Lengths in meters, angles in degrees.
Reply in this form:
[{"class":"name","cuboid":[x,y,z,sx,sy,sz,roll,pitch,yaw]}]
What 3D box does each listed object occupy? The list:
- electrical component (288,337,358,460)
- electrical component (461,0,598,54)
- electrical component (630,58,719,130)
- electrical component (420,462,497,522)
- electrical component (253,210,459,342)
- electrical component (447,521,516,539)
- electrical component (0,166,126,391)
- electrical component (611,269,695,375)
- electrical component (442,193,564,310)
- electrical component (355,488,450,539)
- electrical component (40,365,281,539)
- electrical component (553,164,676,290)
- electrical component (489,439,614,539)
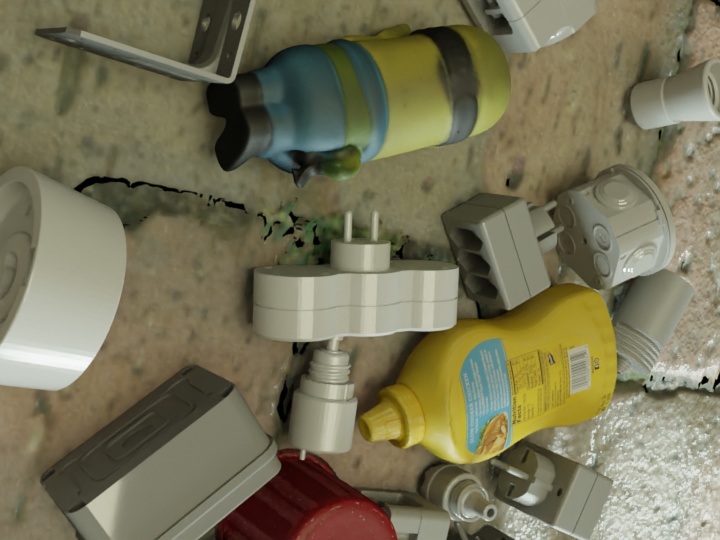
[{"class":"electrical component","cuboid":[-0.021,0.078,0.669,0.040,0.040,0.078,5,95,-31]},{"class":"electrical component","cuboid":[0.119,-0.184,0.704,0.089,0.050,0.055,-44,117,-18]},{"class":"electrical component","cuboid":[0.228,-0.123,0.770,0.044,0.065,0.044,7,80,-43]},{"class":"electrical component","cuboid":[0.069,0.153,0.723,0.035,0.061,0.035,-6,101,-30]},{"class":"electrical component","cuboid":[0.000,0.000,0.662,0.138,0.052,0.073,-3,99,-31]},{"class":"electrical component","cuboid":[0.073,0.207,0.742,0.083,0.047,0.075,-34,113,-22]},{"class":"electrical component","cuboid":[-0.159,0.009,0.539,0.060,0.108,0.108,21,87,-38]},{"class":"electrical component","cuboid":[0.210,0.041,0.800,0.043,0.043,0.081,37,79,-30]},{"class":"electrical component","cuboid":[0.106,-0.021,0.724,0.077,0.047,0.065,-28,111,-23]},{"class":"electrical component","cuboid":[0.022,0.195,0.708,0.056,0.050,0.089,12,92,-31]},{"class":"electrical component","cuboid":[-0.110,0.113,0.600,0.113,0.078,0.057,-37,112,-21]},{"class":"electrical component","cuboid":[0.175,-0.029,0.747,0.051,0.080,0.080,-23,109,-21]},{"class":"electrical component","cuboid":[0.123,0.147,0.752,0.077,0.066,0.047,29,83,-31]}]
